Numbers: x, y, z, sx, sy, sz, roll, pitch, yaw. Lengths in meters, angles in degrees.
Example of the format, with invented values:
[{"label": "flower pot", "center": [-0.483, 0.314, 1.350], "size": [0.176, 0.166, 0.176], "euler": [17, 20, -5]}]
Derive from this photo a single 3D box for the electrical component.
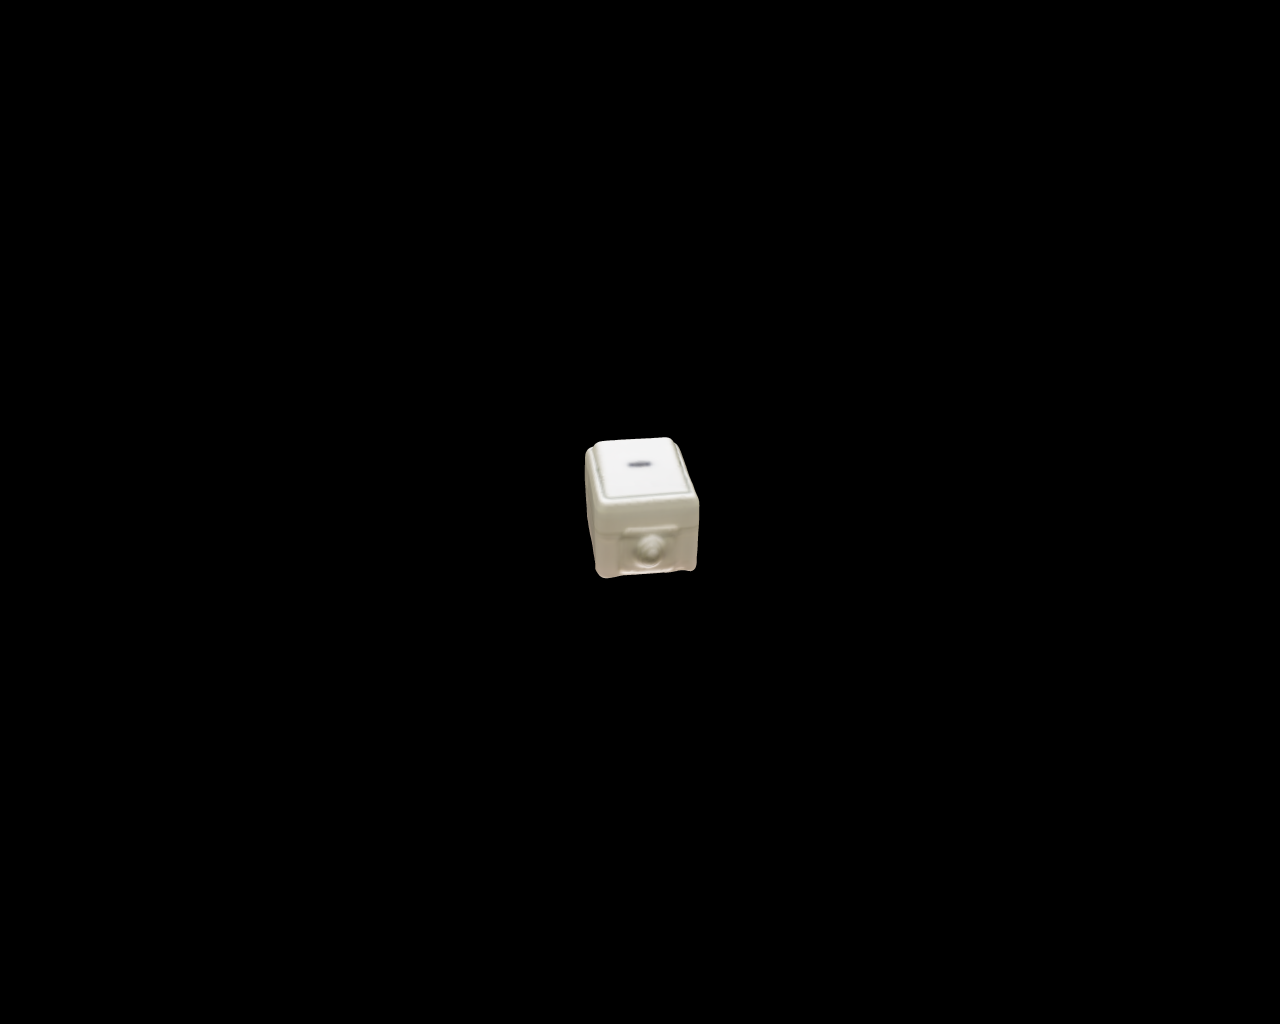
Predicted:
[{"label": "electrical component", "center": [0.001, -0.003, 0.650], "size": [0.062, 0.061, 0.096], "euler": [-4, 30, -6]}]
